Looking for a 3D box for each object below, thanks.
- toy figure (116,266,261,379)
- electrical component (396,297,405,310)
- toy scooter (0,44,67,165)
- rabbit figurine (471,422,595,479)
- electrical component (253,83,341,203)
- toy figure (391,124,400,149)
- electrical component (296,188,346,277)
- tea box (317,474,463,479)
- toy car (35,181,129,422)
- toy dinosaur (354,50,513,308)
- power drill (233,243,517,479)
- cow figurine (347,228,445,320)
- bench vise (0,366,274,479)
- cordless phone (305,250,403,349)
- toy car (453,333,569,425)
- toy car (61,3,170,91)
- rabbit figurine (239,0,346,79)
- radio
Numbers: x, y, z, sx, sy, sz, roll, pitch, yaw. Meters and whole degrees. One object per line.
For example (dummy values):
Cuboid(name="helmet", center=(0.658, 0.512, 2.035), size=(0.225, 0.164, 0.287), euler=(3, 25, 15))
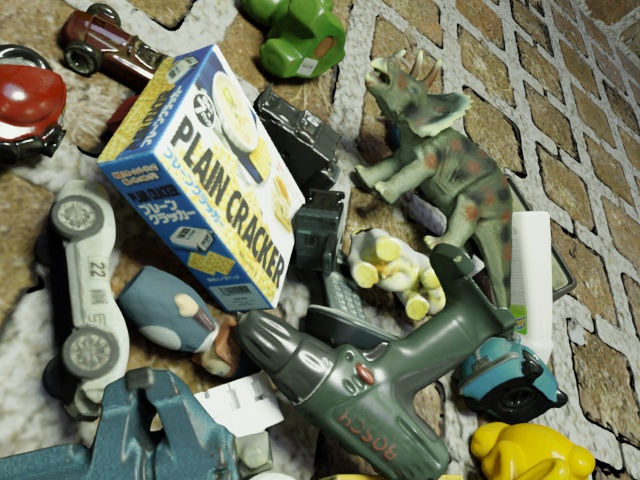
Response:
Cuboid(name="toy figure", center=(-0.113, 0.085, 0.498), size=(0.154, 0.064, 0.058), euler=(40, 79, -19))
Cuboid(name="electrical component", center=(0.131, 0.061, 0.736), size=(0.102, 0.045, 0.078), euler=(6, 88, -35))
Cuboid(name="toy scooter", center=(-0.295, -0.094, 0.454), size=(0.184, 0.075, 0.135), euler=(-20, 76, -42))
Cuboid(name="rabbit figurine", center=(0.218, 0.287, 0.593), size=(0.173, 0.162, 0.122), euler=(-14, 84, -30))
Cuboid(name="electrical component", center=(-0.042, -0.102, 0.643), size=(0.134, 0.115, 0.058), euler=(35, 48, -15))
Cuboid(name="toy figure", center=(0.177, -0.152, 0.879), size=(0.082, 0.089, 0.180), euler=(-22, 80, -39))
Cuboid(name="electrical component", center=(-0.001, -0.002, 0.598), size=(0.048, 0.074, 0.119), euler=(7, 32, 8))
Cuboid(name="tea box", center=(0.068, 0.280, 0.516), size=(0.169, 0.068, 0.098), euler=(15, 53, -34))
Cuboid(name="toy car", center=(-0.196, 0.046, 0.443), size=(0.056, 0.073, 0.202), euler=(2, 62, -39))
Cuboid(name="toy dinosaur", center=(0.191, -0.075, 0.750), size=(0.404, 0.192, 0.131), euler=(48, 5, -7))
Cuboid(name="power drill", center=(0.065, 0.095, 0.496), size=(0.207, 0.086, 0.232), euler=(-42, 95, -16))
Cuboid(name="cow figurine", center=(0.110, 0.045, 0.655), size=(0.167, 0.068, 0.098), euler=(32, 10, -18))
Cuboid(name="bench vise", center=(-0.126, 0.211, 0.330), size=(0.224, 0.128, 0.241), euler=(-7, 64, -15))
Cuboid(name="cordless phone", center=(0.049, 0.084, 0.633), size=(0.146, 0.088, 0.184), euler=(26, 30, -25))
Cuboid(name="toy car", center=(0.250, 0.176, 0.718), size=(0.161, 0.109, 0.103), euler=(33, 28, -31))
Cuboid(name="toy car", center=(-0.194, -0.199, 0.626), size=(0.202, 0.053, 0.089), euler=(26, 46, -23))
Cuboid(name="rabbit figurine", center=(-0.040, -0.336, 0.805), size=(0.170, 0.121, 0.159), euler=(48, 38, 17))
Cuboid(name="radio", center=(0.327, 0.006, 0.913), size=(0.131, 0.073, 0.229), euler=(-18, 74, -46))
